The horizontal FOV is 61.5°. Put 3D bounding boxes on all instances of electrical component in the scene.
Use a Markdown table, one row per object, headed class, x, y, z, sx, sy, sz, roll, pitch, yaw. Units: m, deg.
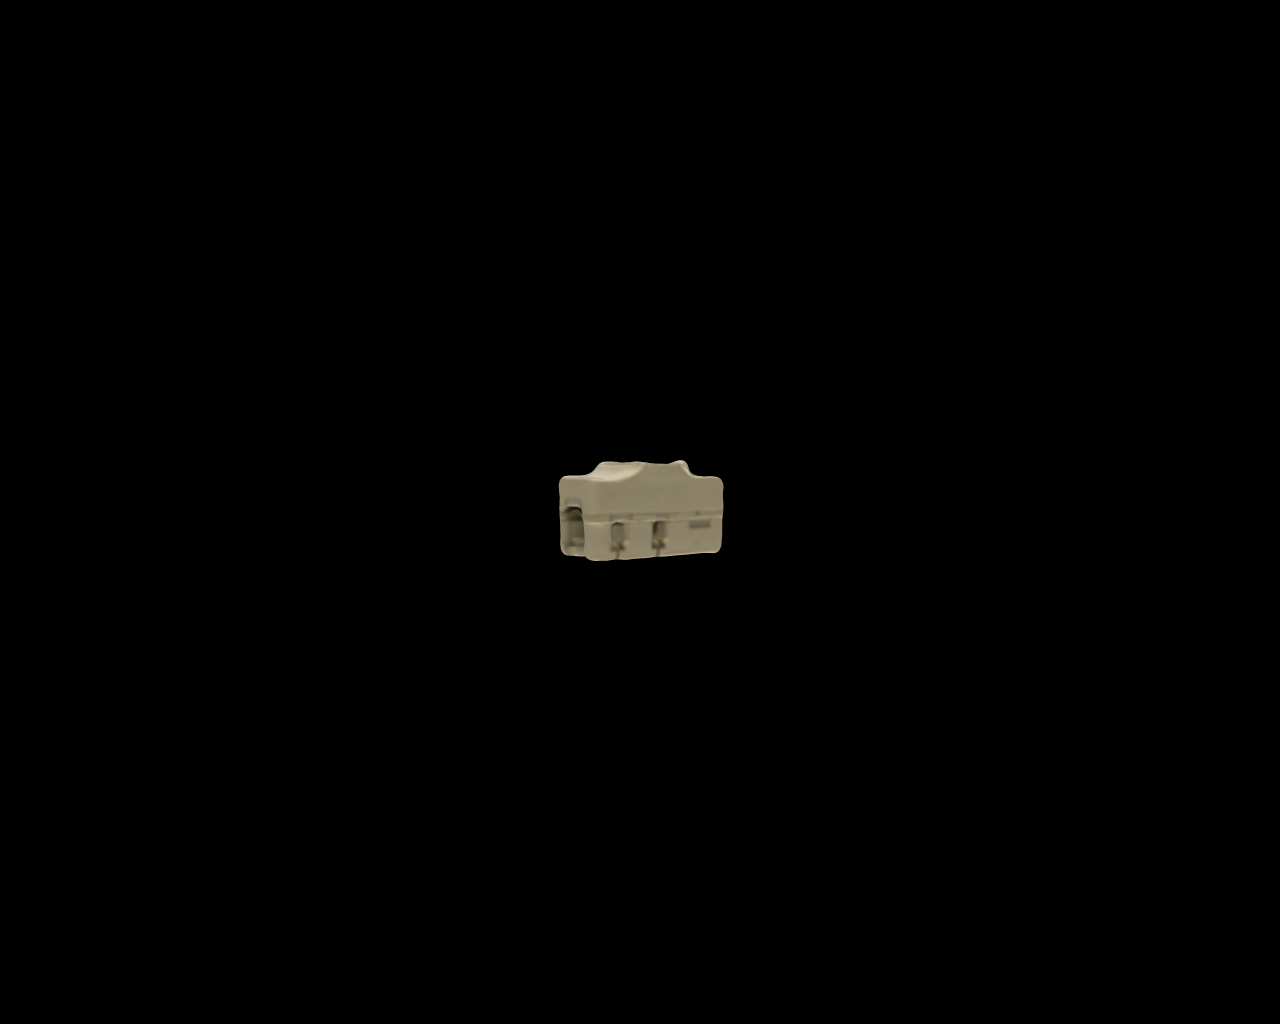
| class | x | y | z | sx | sy | sz | roll | pitch | yaw |
| --- | --- | --- | --- | --- | --- | --- | --- | --- | --- |
| electrical component | 0.001 | -0.003 | 0.650 | 0.089 | 0.055 | 0.050 | -2 | 4 | -27 |
